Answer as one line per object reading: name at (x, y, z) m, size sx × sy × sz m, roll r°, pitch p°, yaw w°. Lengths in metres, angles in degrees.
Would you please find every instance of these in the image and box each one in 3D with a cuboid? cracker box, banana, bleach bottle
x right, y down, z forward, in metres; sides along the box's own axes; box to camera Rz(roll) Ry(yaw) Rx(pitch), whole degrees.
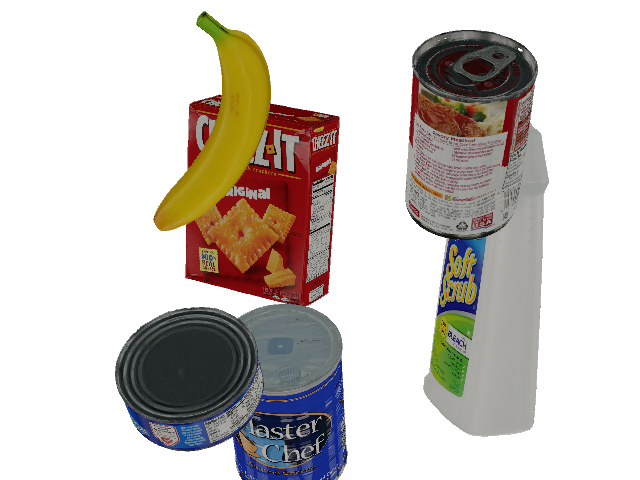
cracker box at (-0.070, -0.045, 1.215) m, size 0.164 × 0.214 × 0.072 m, roll 13°, pitch 22°, yaw 26°
banana at (-0.079, -0.085, 0.829) m, size 0.069 × 0.198 × 0.037 m, roll 12°, pitch 34°, yaw -9°
bleach bottle at (0.126, 0.012, 0.791) m, size 0.068 × 0.251 × 0.103 m, roll -3°, pitch 16°, yaw -16°

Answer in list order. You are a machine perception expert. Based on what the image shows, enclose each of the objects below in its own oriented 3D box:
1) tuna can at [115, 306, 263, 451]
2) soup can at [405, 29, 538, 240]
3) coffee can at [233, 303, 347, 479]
tuna can at (-0.078, 0.083, 0.642) m, size 0.086 × 0.086 × 0.034 m, roll 0°, pitch -44°, yaw 9°
soup can at (0.084, -0.059, 0.611) m, size 0.068 × 0.102 × 0.068 m, roll 0°, pitch 43°, yaw 0°
coffee can at (-0.030, 0.140, 0.923) m, size 0.103 × 0.140 × 0.103 m, roll -2°, pitch 39°, yaw 2°
